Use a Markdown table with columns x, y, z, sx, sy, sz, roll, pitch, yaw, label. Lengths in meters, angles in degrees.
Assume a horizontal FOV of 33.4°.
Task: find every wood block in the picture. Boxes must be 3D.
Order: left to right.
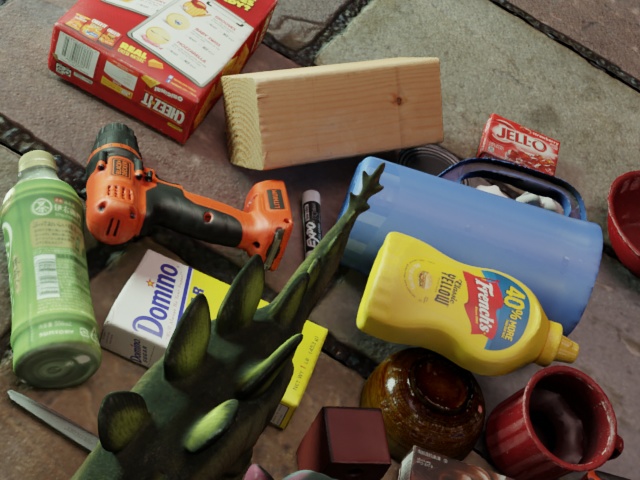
| x | y | z | sx | sy | sz | roll | pitch | yaw | label |
| --- | --- | --- | --- | --- | --- | --- | --- | --- | --- |
| 0.014 | -0.131 | 1.086 | 0.205 | 0.091 | 0.090 | -10 | 13 | -25 | wood block |

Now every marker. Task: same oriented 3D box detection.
| x | y | z | sx | sy | sz | roll | pitch | yaw | label |
| --- | --- | --- | --- | --- | --- | --- | --- | --- | --- |
| -0.007 | 0.001 | 1.042 | 0.020 | 0.020 | 0.121 | 10 | 49 | -15 | marker |

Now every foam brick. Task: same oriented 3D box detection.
| x | y | z | sx | sy | sz | roll | pitch | yaw | label |
| --- | --- | --- | --- | --- | --- | --- | --- | --- | --- |
| 0.018 | 0.176 | 0.863 | 0.053 | 0.078 | 0.051 | 4 | 51 | -17 | foam brick |

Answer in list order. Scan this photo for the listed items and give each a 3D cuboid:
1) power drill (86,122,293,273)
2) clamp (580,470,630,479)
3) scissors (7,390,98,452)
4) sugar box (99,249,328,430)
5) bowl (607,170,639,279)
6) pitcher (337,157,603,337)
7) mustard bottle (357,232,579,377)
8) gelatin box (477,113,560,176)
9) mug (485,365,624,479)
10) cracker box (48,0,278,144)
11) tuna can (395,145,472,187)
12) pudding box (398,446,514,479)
| x | y | z | sx | sy | sz | roll | pitch | yaw | label |
| --- | --- | --- | --- | --- | --- | --- | --- | --- | --- |
| -0.124 | -0.041 | 0.990 | 0.187 | 0.057 | 0.184 | 12 | 30 | -16 | power drill |
| 0.303 | 0.284 | 0.916 | 0.210 | 0.036 | 0.164 | 36 | 49 | 9 | clamp |
| -0.160 | 0.185 | 0.823 | 0.201 | 0.016 | 0.096 | 19 | 46 | -6 | scissors |
| -0.090 | 0.083 | 0.919 | 0.176 | 0.048 | 0.093 | 25 | 45 | -2 | sugar box |
| 0.378 | 0.000 | 1.179 | 0.162 | 0.055 | 0.162 | 11 | 48 | -13 | bowl |
| 0.140 | -0.001 | 1.031 | 0.243 | 0.145 | 0.149 | 20 | 23 | -1 | pitcher |
| 0.134 | 0.067 | 0.933 | 0.191 | 0.058 | 0.096 | 21 | 53 | -1 | mustard bottle |
| 0.226 | -0.099 | 1.218 | 0.089 | 0.030 | 0.073 | 24 | 46 | -2 | gelatin box |
| 0.208 | 0.170 | 0.935 | 0.117 | 0.082 | 0.093 | 17 | 58 | -15 | mug |
| -0.162 | -0.218 | 1.131 | 0.164 | 0.072 | 0.213 | 28 | 45 | 0 | cracker box |
| 0.115 | -0.061 | 1.137 | 0.086 | 0.034 | 0.086 | 12 | 48 | -13 | tuna can |
| 0.117 | 0.232 | 0.881 | 0.113 | 0.039 | 0.090 | 19 | 47 | -6 | pudding box |
